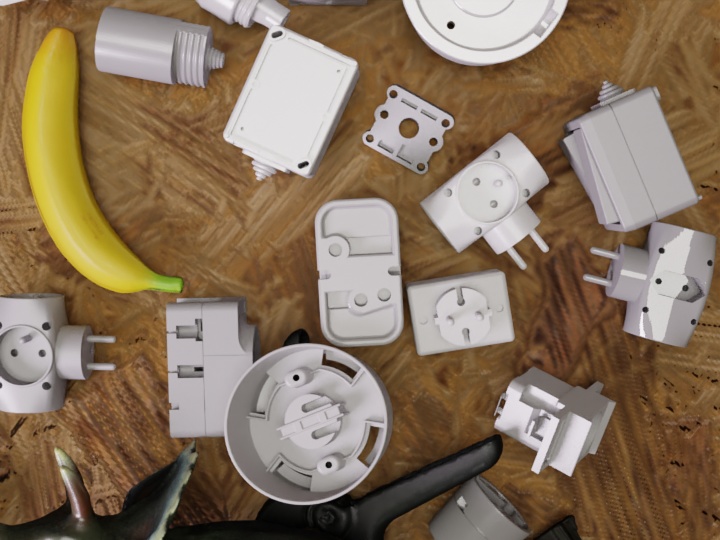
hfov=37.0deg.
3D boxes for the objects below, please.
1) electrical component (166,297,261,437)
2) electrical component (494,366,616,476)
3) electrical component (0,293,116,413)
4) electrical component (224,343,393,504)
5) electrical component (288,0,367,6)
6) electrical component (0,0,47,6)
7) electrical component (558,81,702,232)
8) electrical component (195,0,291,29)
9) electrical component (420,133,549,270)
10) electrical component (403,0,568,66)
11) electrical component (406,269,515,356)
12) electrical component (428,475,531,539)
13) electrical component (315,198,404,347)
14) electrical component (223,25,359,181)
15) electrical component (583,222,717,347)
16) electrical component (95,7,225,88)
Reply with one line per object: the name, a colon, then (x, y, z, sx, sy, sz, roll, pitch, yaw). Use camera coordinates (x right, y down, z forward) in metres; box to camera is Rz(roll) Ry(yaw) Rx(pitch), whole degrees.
electrical component: (-0.098, 0.065, 0.728, 0.056, 0.050, 0.089, -1, 94, 1)
electrical component: (0.128, 0.098, 0.717, 0.064, 0.081, 0.042, 26, 113, 25)
electrical component: (-0.206, 0.056, 0.732, 0.079, 0.044, 0.077, 1, 94, 0)
electrical component: (-0.029, 0.096, 0.686, 0.099, 0.064, 0.099, -1, 86, 14)
electrical component: (-0.017, -0.252, 0.687, 0.062, 0.089, 0.150, 1, 94, 1)
electrical component: (-0.159, -0.245, 0.680, 0.186, 0.060, 0.105, -14, 126, 2)
electrical component: (0.172, -0.076, 0.710, 0.061, 0.061, 0.096, -23, 93, 2)
electrical component: (-0.077, -0.182, 0.716, 0.062, 0.043, 0.043, 33, 93, -3)
electrical component: (0.094, -0.037, 0.722, 0.077, 0.044, 0.079, -38, 93, 3)
electrical component: (0.079, -0.185, 0.705, 0.108, 0.060, 0.108, 0, 93, 1)
electrical component: (0.067, 0.029, 0.711, 0.066, 0.076, 0.047, -9, 93, 1)
electrical component: (0.080, 0.174, 0.732, 0.055, 0.055, 0.047, 43, 97, -2)
electrical component: (0.000, 0.000, 0.718, 0.054, 0.059, 0.095, -3, 94, 1)
electrical component: (-0.046, -0.103, 0.711, 0.062, 0.061, 0.096, 24, 93, 0)
electrical component: (0.191, 0.005, 0.724, 0.079, 0.043, 0.077, 14, 94, 0)
electrical component: (-0.131, -0.147, 0.719, 0.081, 0.043, 0.043, 10, 94, 0)
